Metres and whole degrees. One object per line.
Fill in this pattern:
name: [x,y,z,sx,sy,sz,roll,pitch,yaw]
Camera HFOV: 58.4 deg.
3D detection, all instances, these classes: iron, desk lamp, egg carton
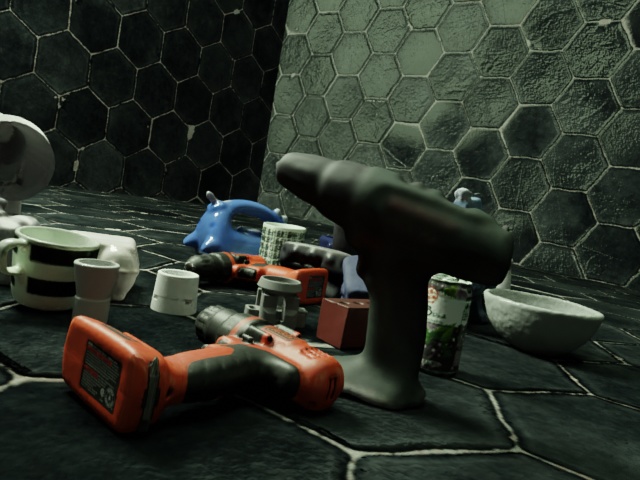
iron: [-0.140,-0.016,1.180,0.259,0.141,0.118,6,6,-40]
desk lamp: [-0.491,-0.087,0.870,0.118,0.213,0.202,6,6,-39]
egg carton: [-0.291,0.031,0.745,0.107,0.069,0.150,8,5,-20]

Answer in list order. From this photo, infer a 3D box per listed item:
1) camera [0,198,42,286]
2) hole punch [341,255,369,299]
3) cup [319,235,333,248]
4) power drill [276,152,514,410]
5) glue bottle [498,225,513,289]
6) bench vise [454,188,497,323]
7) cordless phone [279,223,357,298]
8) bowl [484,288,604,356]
camera: [-0.418,-0.007,0.746,0.143,0.101,0.137,10,5,6]
hole punch: [0.086,0.075,0.856,0.109,0.091,0.101,9,5,-9]
cup: [0.034,0.044,1.105,0.091,0.095,0.118,11,5,17]
power drill: [0.050,0.036,0.527,0.229,0.208,0.076,11,5,15]
glue bottle: [0.347,0.057,1.116,0.037,0.173,0.078,8,5,-16]
bench vise: [0.238,0.027,0.960,0.121,0.220,0.208,12,5,25]
cordless phone: [0.009,0.004,0.984,0.147,0.185,0.094,11,5,21]
bowl: [0.319,0.125,0.837,0.167,0.075,0.167,10,5,-1]
